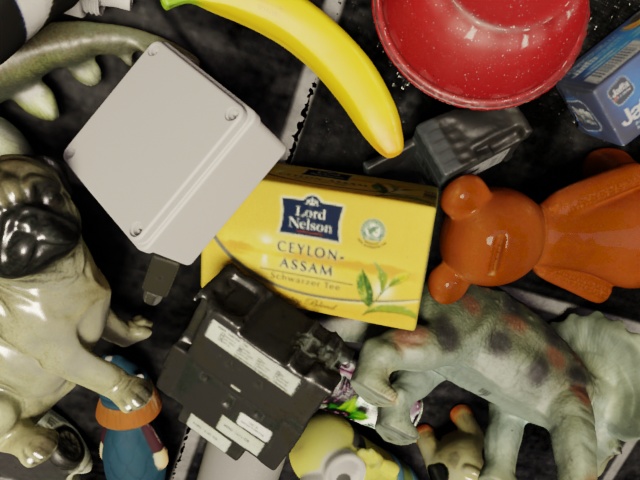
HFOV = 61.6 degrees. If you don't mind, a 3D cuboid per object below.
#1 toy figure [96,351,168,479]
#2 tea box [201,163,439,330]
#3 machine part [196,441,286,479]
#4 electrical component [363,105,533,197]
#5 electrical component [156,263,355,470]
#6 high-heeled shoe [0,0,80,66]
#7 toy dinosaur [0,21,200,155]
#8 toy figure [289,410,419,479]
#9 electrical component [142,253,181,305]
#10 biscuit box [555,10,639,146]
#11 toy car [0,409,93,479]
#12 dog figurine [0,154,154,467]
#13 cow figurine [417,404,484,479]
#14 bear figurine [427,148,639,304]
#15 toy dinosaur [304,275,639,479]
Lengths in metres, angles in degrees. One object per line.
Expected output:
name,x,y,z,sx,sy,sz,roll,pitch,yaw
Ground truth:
toy figure,-0.174,0.167,0.488,0.064,0.058,0.154,-5,107,-15
tea box,-0.001,-0.001,0.413,0.170,0.068,0.098,9,111,12
machine part,-0.067,0.189,0.502,0.079,0.079,0.243,13,110,-14
electrical component,0.097,-0.067,0.425,0.119,0.075,0.048,-27,79,-2
electrical component,-0.054,0.100,0.398,0.115,0.058,0.134,36,125,7
high-heeled shoe,-0.103,-0.177,0.338,0.145,0.086,0.248,32,95,-43
toy dinosaur,-0.318,-0.058,0.356,0.471,0.105,0.198,-31,120,-1
toy figure,0.042,0.240,0.541,0.180,0.089,0.082,40,82,-30
electrical component,-0.121,0.008,0.430,0.021,0.063,0.094,19,128,-15
biscuit box,0.295,-0.165,0.432,0.203,0.059,0.062,-39,113,7
toy car,-0.286,0.158,0.467,0.073,0.056,0.201,-36,114,-2
dog figurine,-0.221,0.045,0.367,0.172,0.121,0.190,-29,126,-12
cow figurine,0.171,0.285,0.553,0.085,0.127,0.194,-23,111,3
bear figurine,0.182,-0.010,0.448,0.196,0.132,0.120,-1,111,0
toy dinosaur,0.143,0.102,0.479,0.405,0.192,0.131,32,145,-6
